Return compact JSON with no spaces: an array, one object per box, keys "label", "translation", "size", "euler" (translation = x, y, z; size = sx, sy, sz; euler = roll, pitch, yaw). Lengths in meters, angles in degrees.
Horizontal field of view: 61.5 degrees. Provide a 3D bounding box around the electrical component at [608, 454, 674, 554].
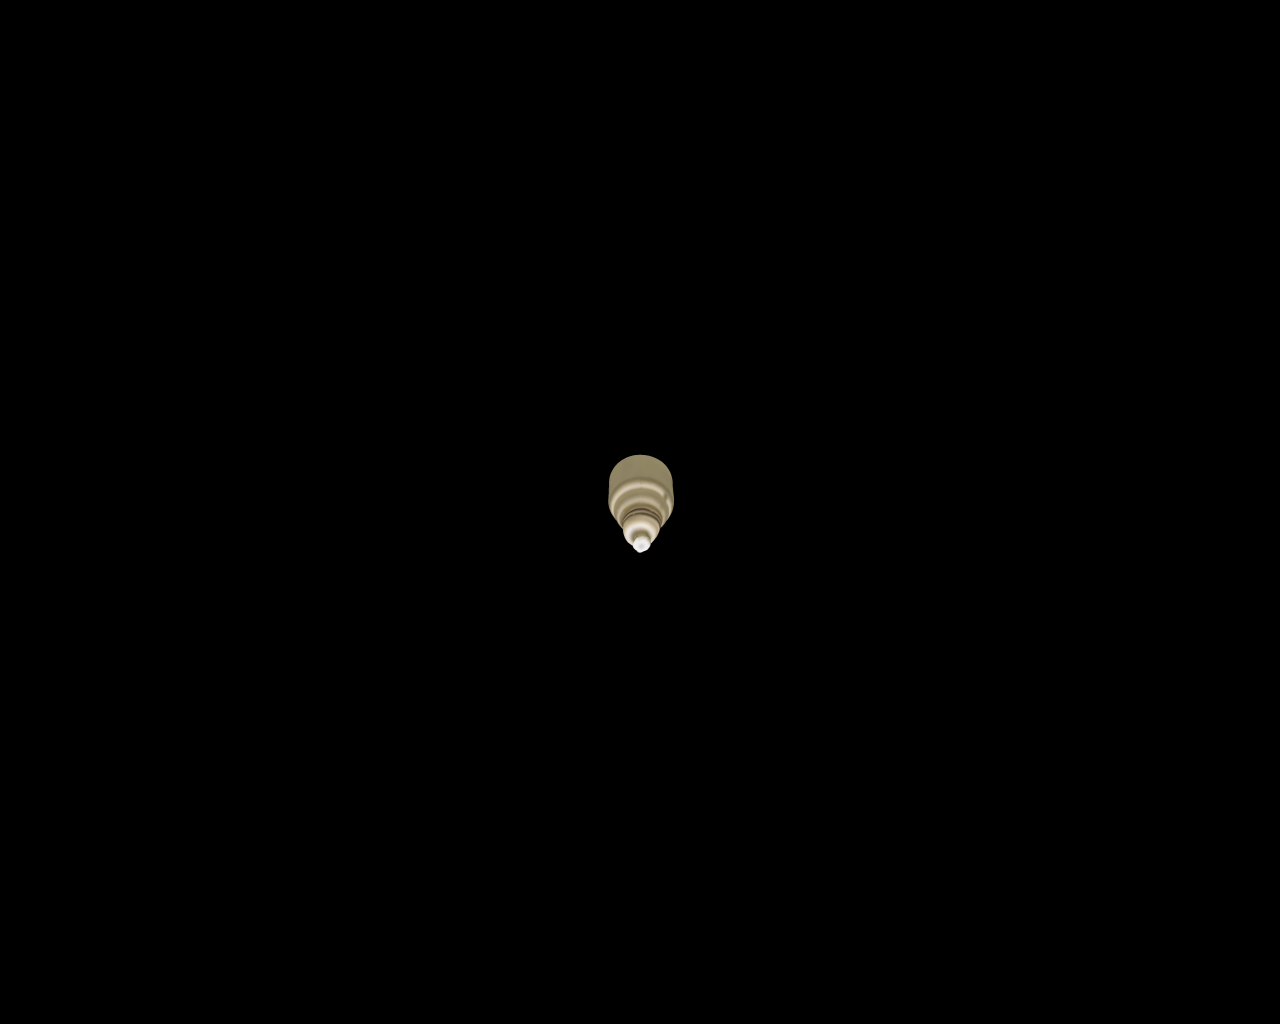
[{"label":"electrical component","translation":[0.001,-0.003,0.650],"size":[0.040,0.040,0.078],"euler":[0,35,0]}]
